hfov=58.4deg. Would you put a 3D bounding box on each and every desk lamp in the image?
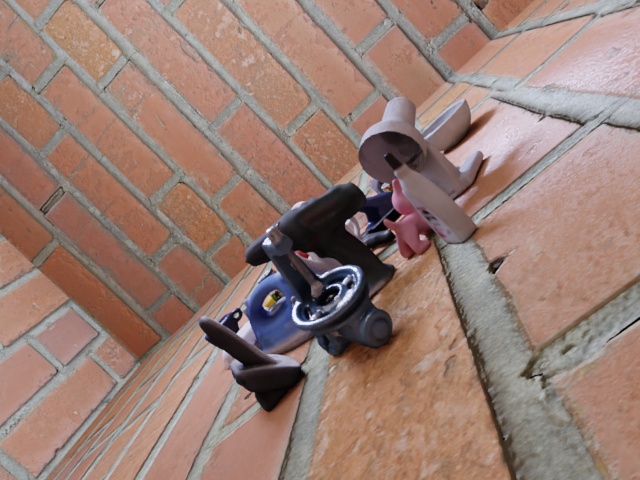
[{"bbox_3d":[0.186,-0.163,1.083,0.117,0.213,0.203,-37,11,41],"label":"desk lamp"}]

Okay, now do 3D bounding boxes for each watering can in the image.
[{"bbox_3d":[0.012,0.004,1.165,0.100,0.194,0.173,-38,10,38],"label":"watering can"}]

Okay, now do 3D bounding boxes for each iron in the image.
[{"bbox_3d":[-0.084,0.138,1.141,0.258,0.141,0.119,-38,10,39],"label":"iron"}]

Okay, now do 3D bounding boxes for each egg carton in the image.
[{"bbox_3d":[-0.149,0.227,1.273,0.107,0.069,0.150,-37,11,44],"label":"egg carton"}]

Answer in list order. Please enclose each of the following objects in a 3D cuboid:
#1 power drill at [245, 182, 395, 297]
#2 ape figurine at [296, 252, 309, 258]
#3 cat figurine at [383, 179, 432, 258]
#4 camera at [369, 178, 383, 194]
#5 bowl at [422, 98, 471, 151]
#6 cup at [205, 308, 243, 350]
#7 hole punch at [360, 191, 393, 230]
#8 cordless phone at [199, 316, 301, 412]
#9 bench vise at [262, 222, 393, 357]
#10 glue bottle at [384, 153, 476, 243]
[{"bbox_3d":[0.016,0.021,0.996,0.230,0.208,0.075,-45,8,-5],"label":"power drill"},{"bbox_3d":[-0.035,0.060,1.492,0.076,0.092,0.077,-46,8,-12],"label":"ape figurine"},{"bbox_3d":[0.155,-0.050,1.000,0.128,0.118,0.067,-49,10,-33],"label":"cat figurine"},{"bbox_3d":[0.207,-0.187,1.523,0.143,0.101,0.136,-46,8,-11],"label":"camera"},{"bbox_3d":[0.333,-0.283,1.483,0.167,0.075,0.167,-43,8,8],"label":"bowl"},{"bbox_3d":[-0.227,0.244,1.489,0.118,0.095,0.091,-47,8,-17],"label":"cup"},{"bbox_3d":[0.130,-0.082,1.396,0.101,0.091,0.108,-46,8,-15],"label":"hole punch"},{"bbox_3d":[-0.127,0.184,0.956,0.094,0.185,0.147,-46,8,-16],"label":"cordless phone"},{"bbox_3d":[-0.020,0.080,0.825,0.207,0.220,0.122,-35,12,50],"label":"bench vise"},{"bbox_3d":[0.157,-0.067,0.866,0.037,0.173,0.078,-46,8,-12],"label":"glue bottle"}]
